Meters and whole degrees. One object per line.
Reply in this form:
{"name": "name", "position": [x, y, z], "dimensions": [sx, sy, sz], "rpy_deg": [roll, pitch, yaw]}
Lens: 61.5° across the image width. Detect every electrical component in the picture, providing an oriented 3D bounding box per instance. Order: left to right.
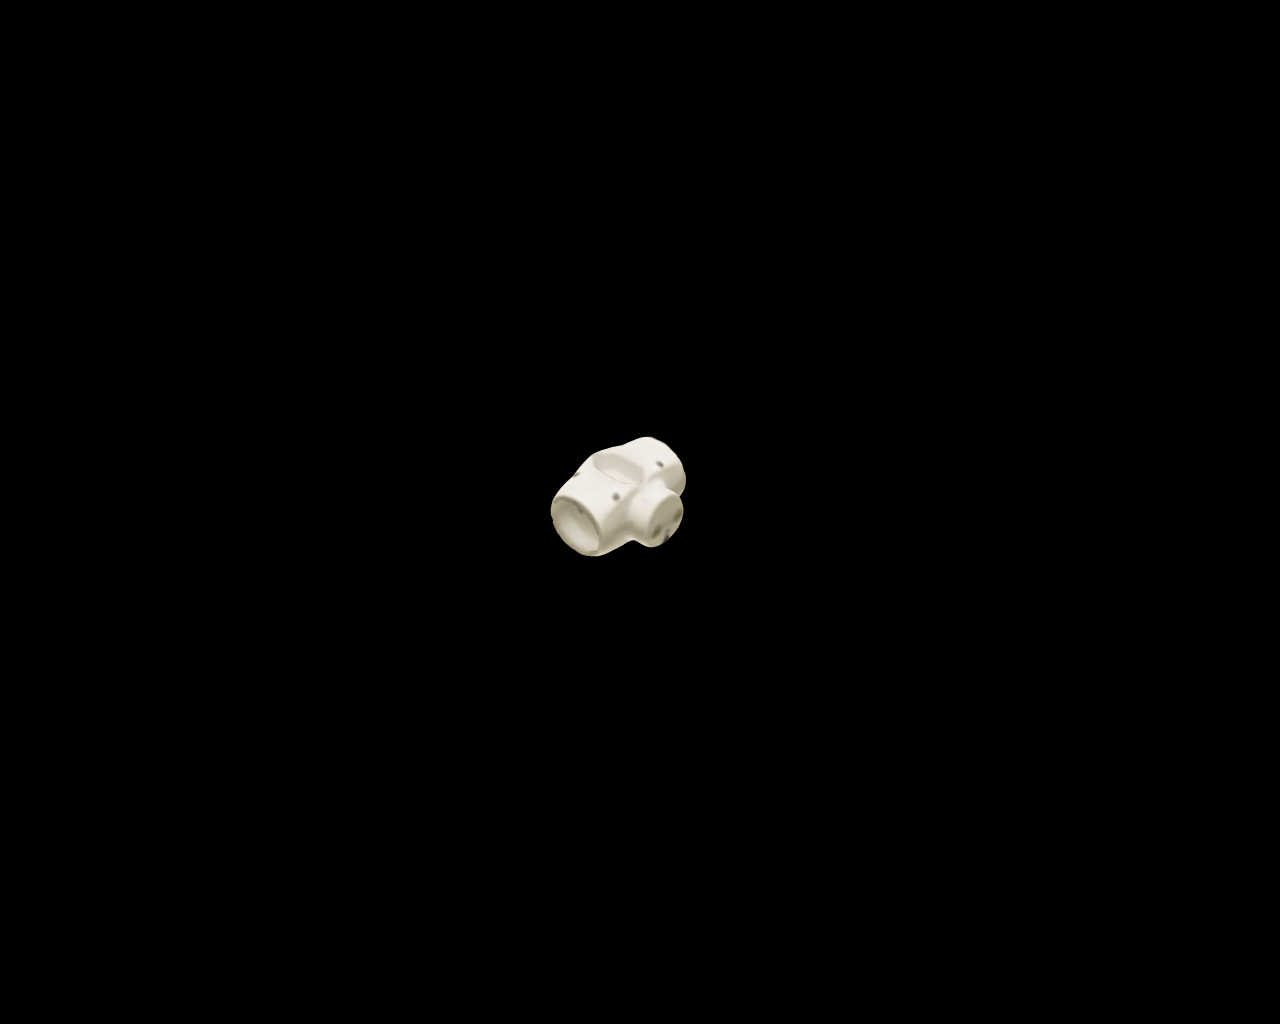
{"name": "electrical component", "position": [0.001, -0.003, 0.650], "dimensions": [0.079, 0.043, 0.077], "rpy_deg": [31, 49, 31]}
